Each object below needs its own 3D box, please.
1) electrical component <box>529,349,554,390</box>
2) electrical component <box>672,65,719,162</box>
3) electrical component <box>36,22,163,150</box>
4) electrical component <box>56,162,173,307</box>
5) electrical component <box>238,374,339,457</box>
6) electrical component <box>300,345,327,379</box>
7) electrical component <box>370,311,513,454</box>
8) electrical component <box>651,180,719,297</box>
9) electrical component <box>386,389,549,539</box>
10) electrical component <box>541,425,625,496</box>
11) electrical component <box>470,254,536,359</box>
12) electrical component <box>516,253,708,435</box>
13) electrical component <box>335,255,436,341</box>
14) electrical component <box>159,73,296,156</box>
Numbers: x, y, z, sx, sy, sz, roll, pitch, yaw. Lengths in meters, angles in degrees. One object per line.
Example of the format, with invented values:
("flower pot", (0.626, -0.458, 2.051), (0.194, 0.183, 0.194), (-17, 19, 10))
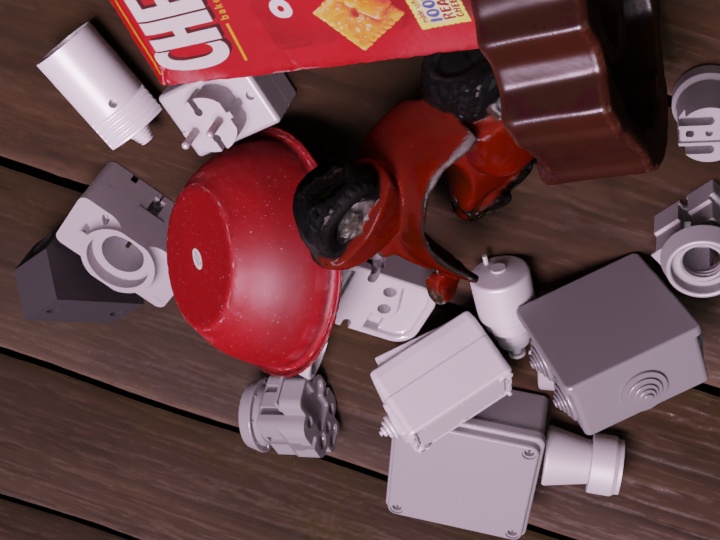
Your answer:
("electrical component", (0.156, 0.065, 0.736), (0.078, 0.040, 0.040), (4, 128, 14))
("electrical component", (0.195, -0.087, 0.602), (0.040, 0.046, 0.040), (8, 129, 11))
("electrical component", (-0.163, -0.114, 0.692), (0.043, 0.043, 0.081), (-25, 116, 31))
("electrical component", (-0.159, -0.022, 0.754), (0.089, 0.055, 0.050), (35, 128, -12))
("electrical component", (-0.056, 0.111, 0.824), (0.057, 0.058, 0.078), (-1, 144, 21))
("electrical component", (-0.060, 0.049, 0.790), (0.065, 0.044, 0.044), (18, 130, 9))
("electrical component", (0.049, 0.078, 0.734), (0.096, 0.061, 0.061), (-32, 159, -5))
("electrical component", (0.206, -0.016, 0.648), (0.048, 0.055, 0.066), (42, 127, -16))
("electrical component", (0.079, 0.139, 0.807), (0.109, 0.056, 0.108), (11, 129, 9))
("electrical component", (0.164, 0.140, 0.790), (0.055, 0.045, 0.045), (8, 129, 10))
("electrical component", (0.099, 0.027, 0.724), (0.040, 0.040, 0.078), (-4, 125, 20))
("electrical component", (0.158, 0.047, 0.675), (0.100, 0.099, 0.048), (-26, 124, 1))
("electrical component", (0.000, 0.000, 0.714), (0.095, 0.059, 0.053), (18, 131, -14))
("electrical component", (-0.087, -0.098, 0.660), (0.066, 0.076, 0.047), (-19, 119, 29))
